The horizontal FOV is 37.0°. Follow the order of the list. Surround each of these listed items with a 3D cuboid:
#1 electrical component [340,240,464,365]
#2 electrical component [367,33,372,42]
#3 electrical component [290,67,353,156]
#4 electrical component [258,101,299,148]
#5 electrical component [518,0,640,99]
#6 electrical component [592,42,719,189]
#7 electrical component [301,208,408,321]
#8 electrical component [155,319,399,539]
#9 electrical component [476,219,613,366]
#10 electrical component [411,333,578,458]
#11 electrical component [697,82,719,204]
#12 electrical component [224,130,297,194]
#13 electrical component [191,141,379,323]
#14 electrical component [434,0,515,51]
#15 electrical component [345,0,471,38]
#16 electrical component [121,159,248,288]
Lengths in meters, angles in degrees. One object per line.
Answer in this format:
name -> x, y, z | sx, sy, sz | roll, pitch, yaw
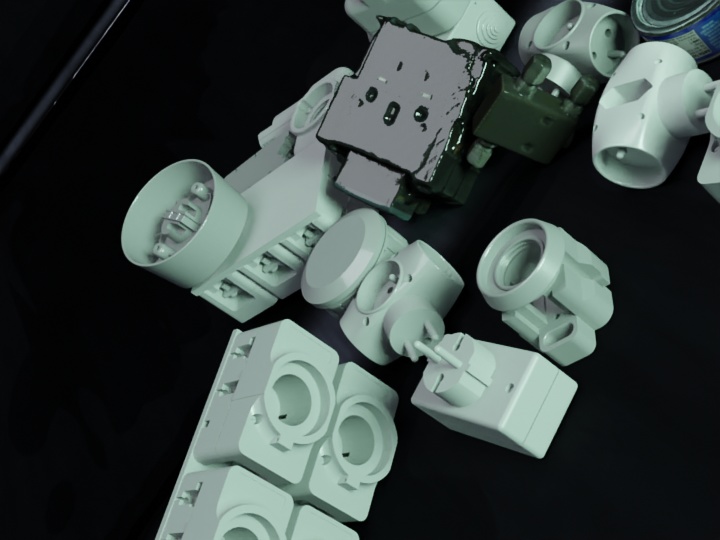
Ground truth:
electrical component -> 0.032, 0.030, 0.703 | 0.077, 0.044, 0.079 | -46, 30, 13
electrical component -> 0.041, -0.211, 0.934 | 0.055, 0.055, 0.047 | -58, 33, -8
electrical component -> -0.020, -0.124, 0.922 | 0.054, 0.059, 0.095 | -28, 38, 37
electrical component -> -0.059, -0.130, 1.000 | 0.081, 0.043, 0.043 | -27, 39, 38
electrical component -> 0.138, -0.139, 0.730 | 0.079, 0.044, 0.077 | -57, 30, -7
electrical component -> 0.181, -0.093, 0.623 | 0.079, 0.043, 0.077 | -9, 51, 51
electrical component -> 0.000, 0.000, 0.773 | 0.080, 0.051, 0.080 | -35, 34, 29
electrical component -> -0.048, 0.136, 0.644 | 0.060, 0.105, 0.186 | -18, 45, 46
electrical component -> 0.104, 0.007, 0.612 | 0.058, 0.057, 0.078 | -32, 36, 33
electrical component -> 0.061, 0.060, 0.598 | 0.083, 0.076, 0.047 | 8, 66, 57
electrical component -> 0.248, -0.112, 0.529 | 0.105, 0.060, 0.186 | -2, 57, 54
electrical component -> -0.075, -0.070, 0.948 | 0.089, 0.056, 0.050 | -33, 36, 32
electrical component -> -0.060, -0.029, 0.878 | 0.150, 0.062, 0.089 | -30, 37, 35
electrical component -> 0.067, -0.178, 0.866 | 0.100, 0.048, 0.099 | 13, 70, 58
electrical component -> 0.035, -0.217, 0.840 | 0.095, 0.059, 0.053 | -5, 55, 53
electrical component -> -0.140, -0.037, 0.868 | 0.099, 0.064, 0.099 | -35, 34, 29
